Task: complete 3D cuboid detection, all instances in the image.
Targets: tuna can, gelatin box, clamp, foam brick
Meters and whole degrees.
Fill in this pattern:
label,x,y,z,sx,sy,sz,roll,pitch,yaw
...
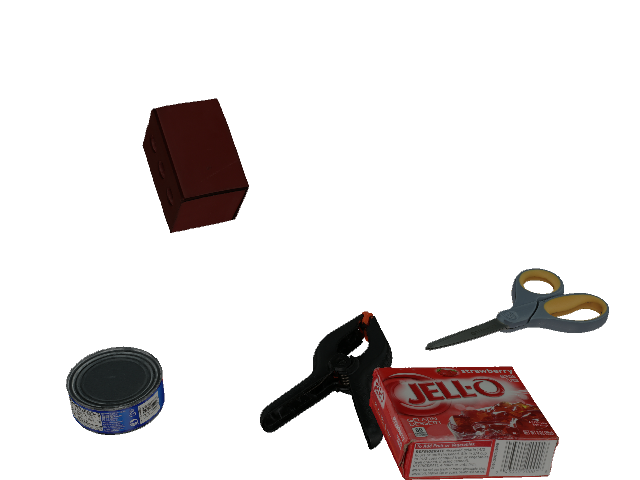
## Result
label,x,y,z,sx,sy,sz,roll,pitch,yaw
tuna can,-0.184,0.136,0.965,0.086,0.034,0.086,-1,33,1
gelatin box,0.079,0.101,0.605,0.089,0.030,0.073,2,25,-13
clamp,0.031,0.136,1.037,0.120,0.039,0.171,16,46,24
foam brick,-0.091,-0.055,0.771,0.051,0.078,0.053,-12,-22,-22

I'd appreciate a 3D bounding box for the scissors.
label,x,y,z,sx,sy,sz,roll,pitch,yaw
scissors,0.160,0.059,0.935,0.201,0.016,0.096,-3,32,-24
